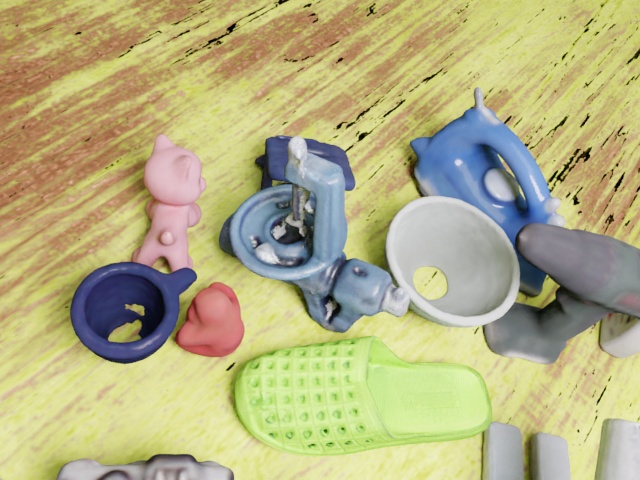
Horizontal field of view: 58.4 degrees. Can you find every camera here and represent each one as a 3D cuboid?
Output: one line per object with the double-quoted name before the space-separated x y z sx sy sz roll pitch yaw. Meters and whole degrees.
"camera" -0.141 0.247 0.454 0.143 0.100 0.137 5 60 -15

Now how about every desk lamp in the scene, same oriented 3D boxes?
"desk lamp" 0.233 0.250 0.505 0.118 0.213 0.203 15 58 -9

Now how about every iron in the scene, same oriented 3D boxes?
"iron" 0.233 -0.063 0.723 0.119 0.141 0.258 -25 72 -28

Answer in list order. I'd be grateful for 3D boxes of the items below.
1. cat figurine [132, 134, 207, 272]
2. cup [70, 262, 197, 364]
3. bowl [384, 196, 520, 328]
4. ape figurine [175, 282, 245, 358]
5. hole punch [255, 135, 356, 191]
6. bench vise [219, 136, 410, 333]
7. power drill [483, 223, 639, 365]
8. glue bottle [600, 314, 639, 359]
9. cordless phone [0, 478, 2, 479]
"cat figurine" -0.155 -0.042 0.601 0.067 0.117 0.128 8 60 -13
"cup" -0.172 0.073 0.546 0.118 0.095 0.091 -32 75 -30
"bowl" 0.145 0.035 0.680 0.168 0.074 0.167 8 60 -13
"ape figurine" -0.107 0.075 0.567 0.078 0.092 0.076 -35 76 -30
"hole punch" -0.019 -0.085 0.685 0.109 0.091 0.101 6 60 -14
"bench vise" 0.008 -0.008 0.574 0.207 0.219 0.121 17 58 -8
"power drill" 0.270 0.065 0.624 0.230 0.208 0.075 12 59 -11
"glue bottle" 0.404 0.080 0.679 0.037 0.173 0.078 25 57 -3
"cordless phone" -0.247 0.226 0.382 0.094 0.185 0.147 -32 75 -30
